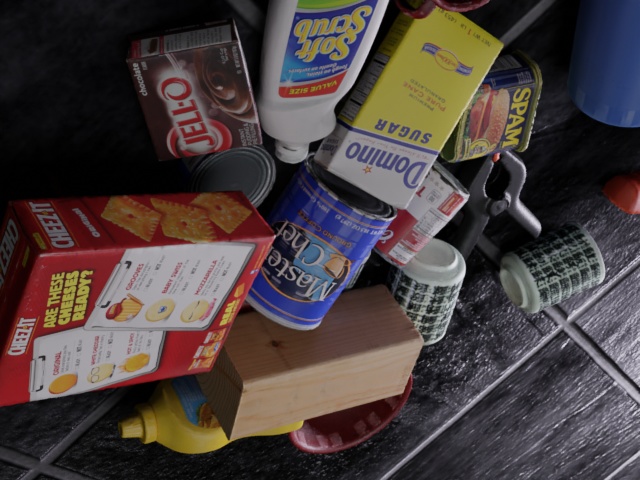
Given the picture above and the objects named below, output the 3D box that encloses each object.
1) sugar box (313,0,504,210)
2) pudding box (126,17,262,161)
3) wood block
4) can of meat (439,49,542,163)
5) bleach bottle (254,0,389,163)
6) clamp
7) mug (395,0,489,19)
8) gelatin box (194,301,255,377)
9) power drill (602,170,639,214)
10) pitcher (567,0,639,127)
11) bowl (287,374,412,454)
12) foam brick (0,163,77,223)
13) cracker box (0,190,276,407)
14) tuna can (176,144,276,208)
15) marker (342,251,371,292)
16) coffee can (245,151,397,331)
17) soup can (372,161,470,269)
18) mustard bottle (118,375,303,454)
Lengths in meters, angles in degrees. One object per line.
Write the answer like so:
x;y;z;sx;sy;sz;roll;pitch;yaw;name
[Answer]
0.079;-0.123;0.955;0.093;0.048;0.176;26;95;-26;sugar box
-0.101;-0.121;0.869;0.090;0.039;0.113;-10;135;1;pudding box
-0.011;0.121;1.095;0.205;0.091;0.090;-10;136;-28;wood block
0.160;-0.129;1.041;0.083;0.057;0.102;-13;134;-20;can of meat
0.005;-0.171;0.886;0.102;0.068;0.251;2;131;-15;bleach bottle
0.178;-0.037;1.155;0.120;0.039;0.171;-33;135;-10;clamp
0.100;-0.237;0.875;0.093;0.082;0.117;11;122;-40;mug
-0.099;0.095;1.103;0.073;0.030;0.089;-14;136;-23;gelatin box
0.396;-0.118;1.207;0.184;0.057;0.188;-1;130;-33;power drill
0.311;-0.233;0.998;0.149;0.145;0.243;-9;138;-10;pitcher
0.025;0.175;1.244;0.162;0.055;0.162;-18;137;-18;bowl
-0.224;-0.014;0.878;0.053;0.078;0.051;-40;139;3;foam brick
-0.162;0.042;0.865;0.213;0.072;0.164;-4;134;-40;cracker box
-0.085;-0.060;0.960;0.086;0.034;0.086;-18;137;-18;tuna can
0.031;0.035;1.108;0.020;0.020;0.121;-19;161;-18;marker
-0.007;0.001;1.019;0.102;0.103;0.140;14;120;-41;coffee can
0.093;-0.030;1.082;0.102;0.068;0.068;-47;138;13;soup can
-0.117;0.176;1.117;0.191;0.096;0.058;-10;136;-26;mustard bottle
